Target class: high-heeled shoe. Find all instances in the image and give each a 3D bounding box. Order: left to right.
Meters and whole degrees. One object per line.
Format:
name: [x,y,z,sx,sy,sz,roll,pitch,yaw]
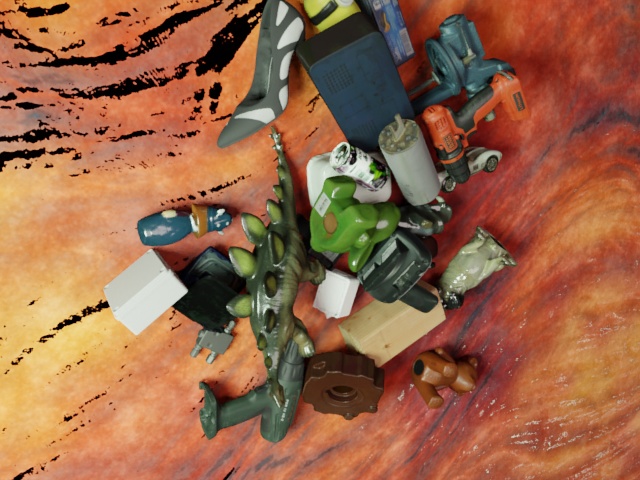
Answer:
high-heeled shoe: [-0.107,-0.274,0.875,0.249,0.086,0.145,-46,118,-14]

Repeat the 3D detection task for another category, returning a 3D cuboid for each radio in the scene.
radio: [0.069,-0.260,0.915,0.131,0.073,0.229,-30,143,8]

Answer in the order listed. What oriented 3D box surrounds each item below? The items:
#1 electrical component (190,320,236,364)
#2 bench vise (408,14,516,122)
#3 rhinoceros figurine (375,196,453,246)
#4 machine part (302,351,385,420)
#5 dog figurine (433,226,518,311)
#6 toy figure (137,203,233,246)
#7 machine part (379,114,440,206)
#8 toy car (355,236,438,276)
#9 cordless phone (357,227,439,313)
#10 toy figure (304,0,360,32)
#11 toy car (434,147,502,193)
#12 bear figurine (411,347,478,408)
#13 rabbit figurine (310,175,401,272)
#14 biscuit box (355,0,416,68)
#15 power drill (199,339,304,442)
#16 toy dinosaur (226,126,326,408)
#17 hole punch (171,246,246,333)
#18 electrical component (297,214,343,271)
electrical component: [-0.198,0.183,1.002,0.063,0.021,0.094,33,89,-32]
bench vise: [0.244,-0.299,1.042,0.241,0.129,0.223,-30,130,6]
rhinoceros figurine: [0.182,-0.040,1.095,0.190,0.112,0.073,-6,129,-14]
machine part: [0.046,0.299,1.099,0.179,0.056,0.179,3,131,3]
dog figurine: [0.336,0.074,1.231,0.190,0.121,0.172,-48,155,22]
toy figure: [-0.224,-0.029,0.900,0.154,0.064,0.058,-14,75,-29]
machine part: [0.168,-0.139,0.988,0.079,0.079,0.243,-47,143,-8]
toy car: [0.158,0.033,1.130,0.202,0.053,0.089,-14,102,-19]
cordless phone: [0.180,0.073,1.048,0.184,0.089,0.146,28,117,-21]
toy figure: [0.041,-0.361,0.926,0.089,0.082,0.180,-26,127,9]
toy car: [0.294,-0.152,1.135,0.202,0.074,0.056,-26,117,-19]
bear figurine: [0.314,0.331,1.272,0.196,0.132,0.120,21,97,-26]
rabbit figurine: [0.075,-0.021,0.960,0.170,0.121,0.159,-2,126,-40]
biscuit box: [0.102,-0.407,0.956,0.059,0.063,0.202,-35,120,-16]
power drill: [-0.130,0.295,1.049,0.207,0.086,0.231,-7,111,-35]
toy dinosaur: [-0.071,0.042,0.923,0.198,0.105,0.471,41,45,-61]
hole punch: [-0.191,0.087,0.947,0.116,0.092,0.142,-31,128,24]
electrical component: [-0.002,-0.003,1.037,0.075,0.048,0.119,-49,123,-8]
